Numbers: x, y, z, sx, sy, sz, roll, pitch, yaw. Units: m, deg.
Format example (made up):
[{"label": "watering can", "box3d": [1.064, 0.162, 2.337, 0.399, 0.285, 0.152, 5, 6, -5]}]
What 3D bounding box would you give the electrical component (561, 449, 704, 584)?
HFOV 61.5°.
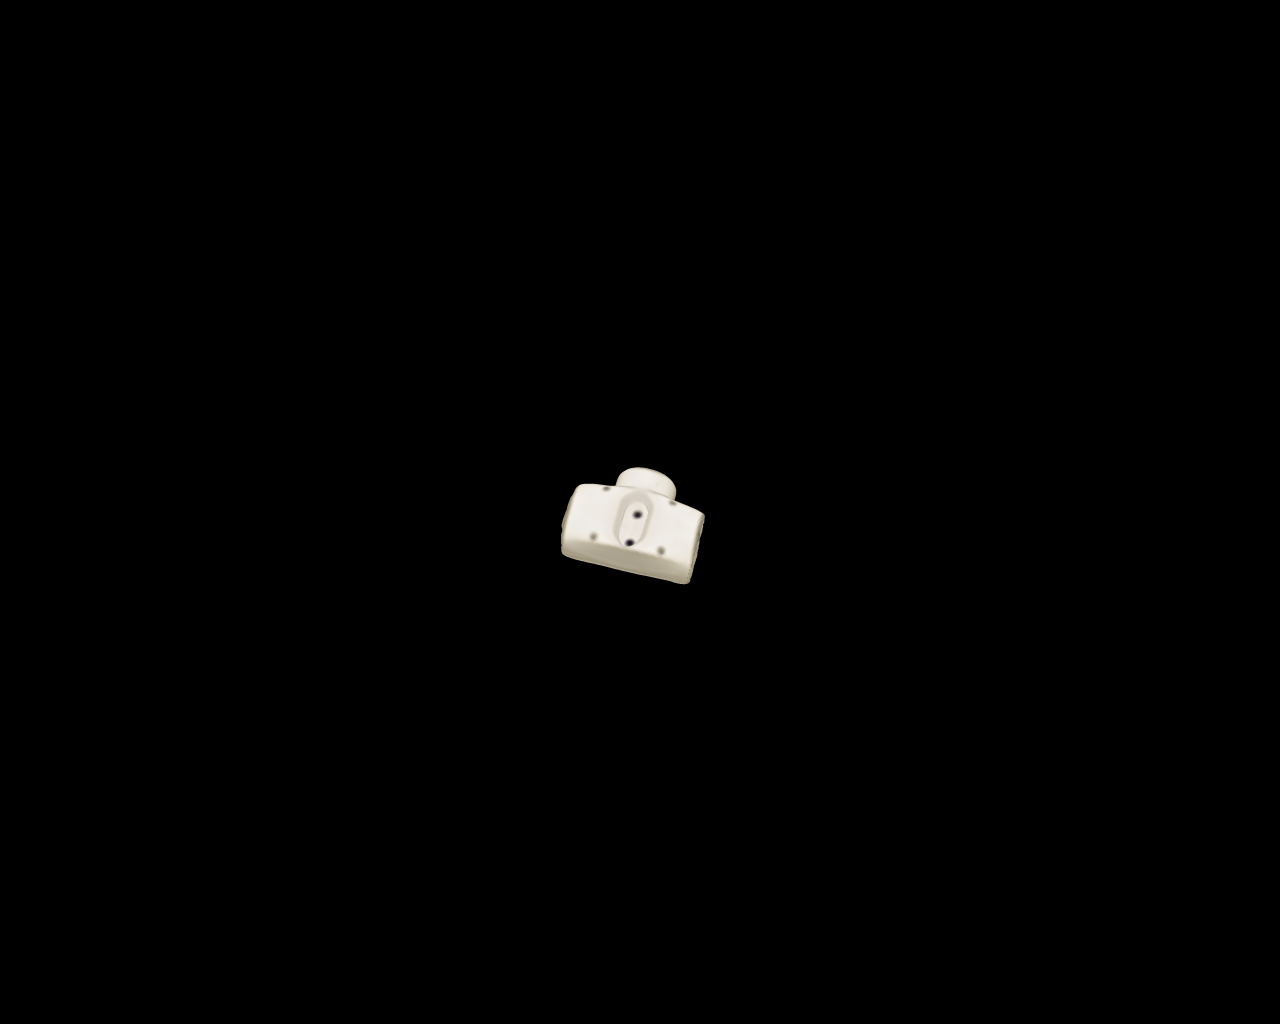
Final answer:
[{"label": "electrical component", "box3d": [0.001, -0.003, 0.650, 0.077, 0.079, 0.043, 14, -26, 7]}]
